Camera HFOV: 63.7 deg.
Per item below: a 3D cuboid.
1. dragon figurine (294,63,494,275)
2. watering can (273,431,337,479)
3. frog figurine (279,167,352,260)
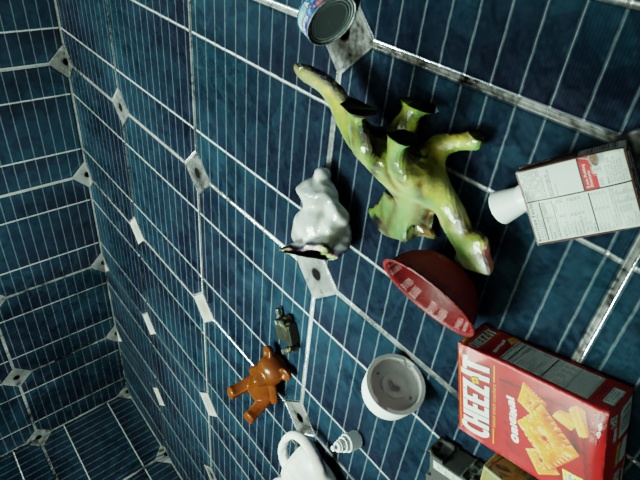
[{"bbox_3d":[0.100,-0.093,0.766,0.416,0.123,0.237,40,145,35],"label":"dragon figurine"},{"bbox_3d":[-0.039,0.633,1.337,0.227,0.105,0.339,45,139,29],"label":"watering can"},{"bbox_3d":[0.003,-0.047,0.942,0.136,0.122,0.161,-20,56,64],"label":"frog figurine"}]
